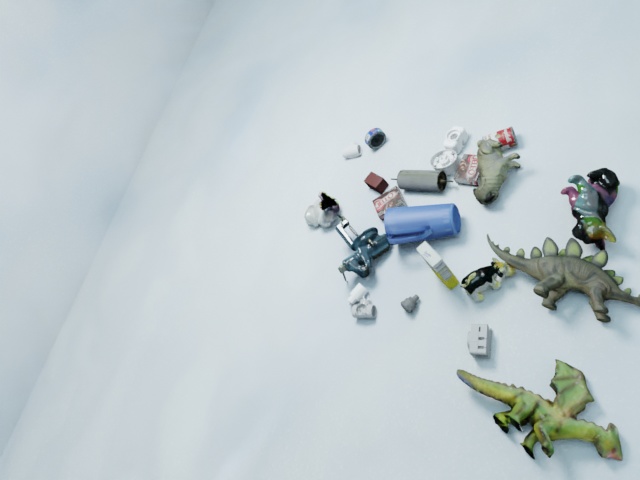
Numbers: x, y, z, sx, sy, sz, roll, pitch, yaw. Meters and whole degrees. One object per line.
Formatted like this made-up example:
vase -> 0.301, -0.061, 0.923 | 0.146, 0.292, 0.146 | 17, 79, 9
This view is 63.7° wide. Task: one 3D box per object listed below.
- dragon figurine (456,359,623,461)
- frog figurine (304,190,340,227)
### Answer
dragon figurine -> 0.574, 0.411, 1.330 | 0.244, 0.119, 0.417 | -34, 47, -11
frog figurine -> 0.006, -0.105, 2.077 | 0.156, 0.123, 0.140 | -59, 42, 42
